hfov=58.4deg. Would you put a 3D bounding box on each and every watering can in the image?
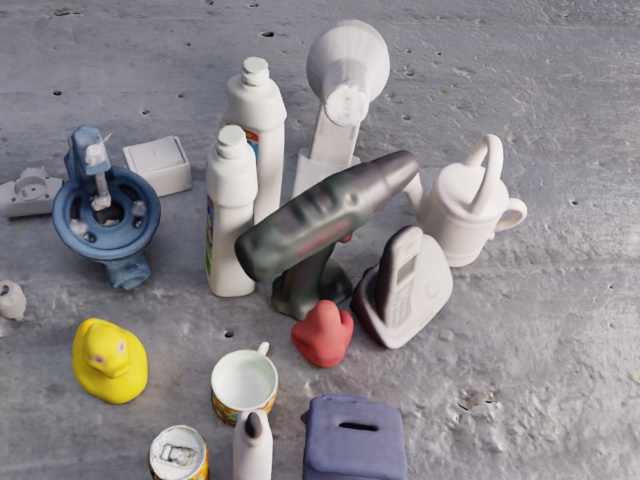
[{"bbox_3d":[0.190,-0.056,0.764,0.173,0.194,0.100,-7,55,-14],"label":"watering can"}]

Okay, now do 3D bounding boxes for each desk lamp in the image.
[{"bbox_3d":[0.029,-0.172,0.811,0.118,0.213,0.203,8,53,-3],"label":"desk lamp"}]

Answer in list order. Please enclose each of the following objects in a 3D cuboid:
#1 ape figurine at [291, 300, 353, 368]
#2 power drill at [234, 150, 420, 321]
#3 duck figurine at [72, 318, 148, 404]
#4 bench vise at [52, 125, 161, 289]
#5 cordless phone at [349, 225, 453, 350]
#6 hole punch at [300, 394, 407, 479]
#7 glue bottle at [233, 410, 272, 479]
[{"bbox_3d":[0.005,0.104,0.680,0.078,0.092,0.076,3,53,-7],"label":"ape figurine"},{"bbox_3d":[0.006,0.002,0.683,0.230,0.208,0.075,-27,62,-25],"label":"power drill"},{"bbox_3d":[-0.237,0.122,0.633,0.078,0.086,0.104,-30,63,-27],"label":"duck figurine"},{"bbox_3d":[-0.277,-0.067,0.681,0.207,0.220,0.122,40,58,20],"label":"bench vise"},{"bbox_3d":[0.113,0.035,0.691,0.094,0.185,0.148,39,57,19],"label":"cordless phone"},{"bbox_3d":[0.033,0.212,0.607,0.108,0.091,0.101,8,53,-3],"label":"hole punch"},{"bbox_3d":[-0.065,0.199,0.549,0.037,0.173,0.078,-1,54,-9],"label":"glue bottle"}]
